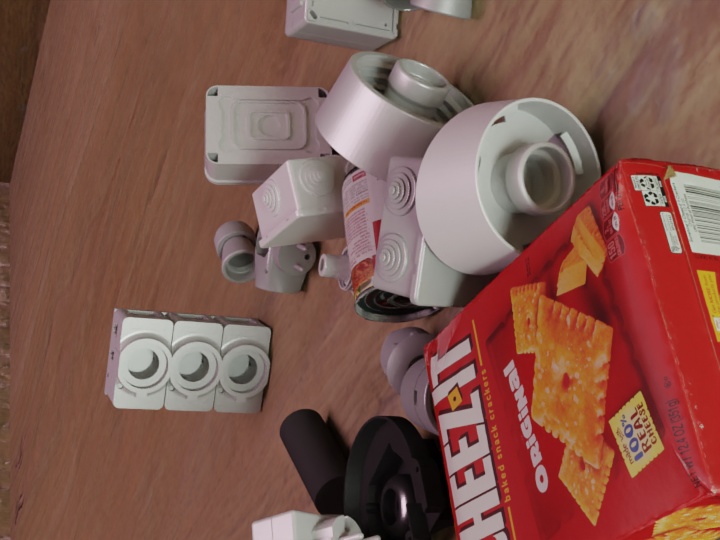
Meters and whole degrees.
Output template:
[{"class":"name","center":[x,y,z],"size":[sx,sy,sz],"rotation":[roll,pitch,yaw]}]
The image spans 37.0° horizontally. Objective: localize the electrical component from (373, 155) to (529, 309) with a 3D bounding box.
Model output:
[{"class":"electrical component","center":[0.058,-0.024,0.664],"size":[0.048,0.100,0.099],"rotation":[15,99,52]}]

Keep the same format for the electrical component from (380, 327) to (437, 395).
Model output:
[{"class":"electrical component","center":[0.035,0.060,0.763],"size":[0.062,0.048,0.048],"rotation":[-137,56,-68]}]

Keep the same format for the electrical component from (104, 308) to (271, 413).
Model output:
[{"class":"electrical component","center":[-0.172,0.092,1.079],"size":[0.062,0.150,0.089],"rotation":[-157,74,-66]}]

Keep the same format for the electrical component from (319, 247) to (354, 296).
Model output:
[{"class":"electrical component","center":[0.000,0.000,0.826],"size":[0.043,0.062,0.043],"rotation":[-172,90,-71]}]

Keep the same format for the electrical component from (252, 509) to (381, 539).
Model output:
[{"class":"electrical component","center":[-0.023,0.188,0.726],"size":[0.077,0.066,0.047],"rotation":[-24,60,31]}]

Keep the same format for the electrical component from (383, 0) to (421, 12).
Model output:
[{"class":"electrical component","center":[0.043,-0.248,0.807],"size":[0.079,0.044,0.077],"rotation":[140,130,-57]}]

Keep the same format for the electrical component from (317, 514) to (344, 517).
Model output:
[{"class":"electrical component","center":[-0.011,0.226,0.800],"size":[0.047,0.066,0.076],"rotation":[126,141,-48]}]

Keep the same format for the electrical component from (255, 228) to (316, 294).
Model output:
[{"class":"electrical component","center":[-0.065,-0.016,0.997],"size":[0.079,0.043,0.077],"rotation":[-156,73,-64]}]

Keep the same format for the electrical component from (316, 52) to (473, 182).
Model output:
[{"class":"electrical component","center":[0.031,-0.109,0.736],"size":[0.060,0.108,0.108],"rotation":[-62,32,29]}]

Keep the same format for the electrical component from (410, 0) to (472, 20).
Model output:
[{"class":"electrical component","center":[0.063,-0.208,0.755],"size":[0.045,0.045,0.055],"rotation":[-133,53,-59]}]

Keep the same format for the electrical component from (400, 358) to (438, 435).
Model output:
[{"class":"electrical component","center":[0.057,0.081,0.696],"size":[0.047,0.055,0.055],"rotation":[176,99,-69]}]

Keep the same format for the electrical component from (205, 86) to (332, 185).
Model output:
[{"class":"electrical component","center":[-0.083,-0.119,0.969],"size":[0.057,0.113,0.078],"rotation":[112,157,-72]}]

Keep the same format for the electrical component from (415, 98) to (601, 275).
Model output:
[{"class":"electrical component","center":[0.086,-0.047,0.610],"size":[0.064,0.099,0.099],"rotation":[-5,81,59]}]

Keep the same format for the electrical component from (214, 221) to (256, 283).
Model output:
[{"class":"electrical component","center":[-0.129,-0.020,1.136],"size":[0.055,0.045,0.045],"rotation":[-113,37,-48]}]

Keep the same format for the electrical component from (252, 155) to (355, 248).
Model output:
[{"class":"electrical component","center":[-0.032,-0.057,0.869],"size":[0.100,0.100,0.048],"rotation":[-32,69,60]}]

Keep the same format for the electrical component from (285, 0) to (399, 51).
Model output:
[{"class":"electrical component","center":[-0.022,-0.220,0.880],"size":[0.061,0.096,0.061],"rotation":[174,101,-66]}]
